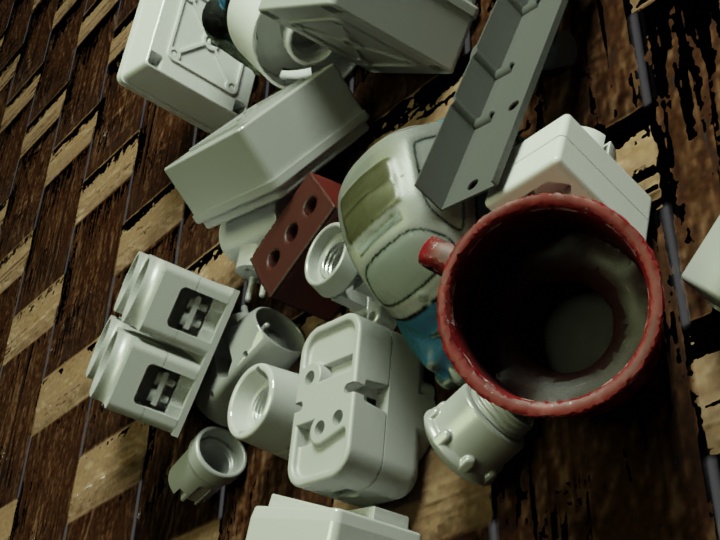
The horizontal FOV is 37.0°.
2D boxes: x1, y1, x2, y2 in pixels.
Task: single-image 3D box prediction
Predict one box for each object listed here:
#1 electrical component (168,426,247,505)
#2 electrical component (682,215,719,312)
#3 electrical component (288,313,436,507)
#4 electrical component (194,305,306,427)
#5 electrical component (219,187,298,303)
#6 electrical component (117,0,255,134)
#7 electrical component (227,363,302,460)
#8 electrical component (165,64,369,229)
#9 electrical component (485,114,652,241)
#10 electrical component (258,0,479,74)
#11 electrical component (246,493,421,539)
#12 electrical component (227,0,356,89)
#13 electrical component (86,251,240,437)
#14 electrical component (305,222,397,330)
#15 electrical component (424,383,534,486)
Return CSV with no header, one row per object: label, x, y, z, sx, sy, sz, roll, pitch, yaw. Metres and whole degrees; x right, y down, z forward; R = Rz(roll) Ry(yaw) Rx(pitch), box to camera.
electrical component,-0.106,0.135,0.739,0.046,0.040,0.040,-46,36,36
electrical component,0.168,-0.013,0.446,0.078,0.040,0.040,-60,33,8
electrical component,0.002,0.080,0.601,0.054,0.059,0.095,-26,48,44
electrical component,-0.080,0.056,0.752,0.077,0.043,0.079,-50,34,22
electrical component,-0.069,-0.015,0.783,0.077,0.043,0.079,-17,55,50
electrical component,-0.148,-0.195,0.960,0.056,0.109,0.108,-15,57,47
electrical component,-0.051,0.090,0.683,0.055,0.047,0.055,-34,43,39
electrical component,-0.067,-0.088,0.774,0.109,0.056,0.109,-17,20,49
electrical component,0.107,-0.046,0.536,0.047,0.066,0.076,-32,25,40
electrical component,0.004,-0.179,0.730,0.109,0.109,0.056,18,86,58
electrical component,-0.013,0.155,0.570,0.096,0.062,0.061,-14,58,51
electrical component,-0.046,-0.185,0.815,0.099,0.099,0.064,-53,36,17
electrical component,-0.152,0.047,0.797,0.105,0.060,0.186,-67,15,-4
electrical component,0.000,0.000,0.663,0.048,0.055,0.066,-27,48,44
electrical component,0.066,0.072,0.532,0.062,0.048,0.048,-45,36,16
